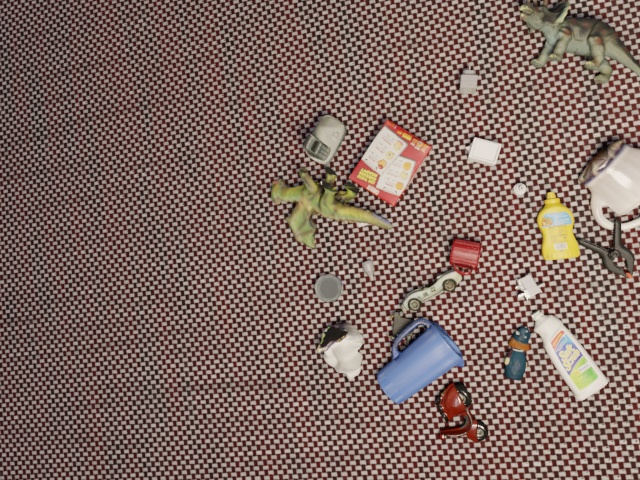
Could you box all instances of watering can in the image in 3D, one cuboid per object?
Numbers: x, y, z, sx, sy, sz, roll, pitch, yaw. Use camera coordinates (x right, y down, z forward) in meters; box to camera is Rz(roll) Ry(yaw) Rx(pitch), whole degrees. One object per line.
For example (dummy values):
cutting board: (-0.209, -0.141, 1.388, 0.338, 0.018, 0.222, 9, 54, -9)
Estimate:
watering can: (0.870, -0.186, 1.398, 0.225, 0.105, 0.342, 44, 114, 9)

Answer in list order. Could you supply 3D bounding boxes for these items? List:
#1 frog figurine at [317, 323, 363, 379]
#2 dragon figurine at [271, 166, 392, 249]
frog figurine: (0.078, 0.335, 1.566, 0.137, 0.124, 0.157, -41, 116, -1)
dragon figurine: (0.005, -0.080, 1.595, 0.414, 0.123, 0.238, 40, 120, 17)
